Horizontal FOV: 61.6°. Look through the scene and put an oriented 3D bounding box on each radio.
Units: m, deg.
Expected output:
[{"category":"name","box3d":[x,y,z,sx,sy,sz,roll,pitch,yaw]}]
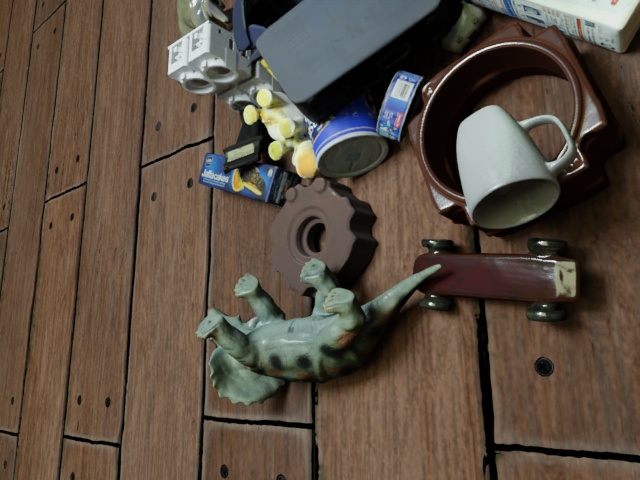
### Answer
[{"category":"radio","box3d":[0.043,-0.262,0.683,0.230,0.073,0.131,-33,68,16]}]

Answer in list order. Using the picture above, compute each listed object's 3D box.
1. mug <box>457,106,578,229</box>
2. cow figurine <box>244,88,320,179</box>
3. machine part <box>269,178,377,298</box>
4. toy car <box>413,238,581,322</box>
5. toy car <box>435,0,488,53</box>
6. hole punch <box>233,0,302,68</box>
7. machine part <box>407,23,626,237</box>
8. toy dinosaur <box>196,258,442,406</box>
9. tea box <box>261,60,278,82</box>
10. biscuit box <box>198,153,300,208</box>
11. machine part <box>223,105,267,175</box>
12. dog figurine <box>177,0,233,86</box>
[{"category":"mug","box3d":[0.180,-0.082,0.514,0.109,0.080,0.107,-38,49,37]},{"category":"cow figurine","box3d":[-0.036,-0.161,0.842,0.068,0.098,0.167,-48,68,32]},{"category":"machine part","box3d":[-0.002,-0.002,0.791,0.179,0.056,0.179,-9,76,41]},{"category":"toy car","box3d":[0.193,0.041,0.607,0.202,0.053,0.089,-2,84,46]},{"category":"toy car","box3d":[0.138,-0.329,0.730,0.073,0.056,0.202,-52,59,21]},{"category":"hole punch","box3d":[-0.078,-0.341,0.806,0.116,0.092,0.142,-27,27,55]},{"category":"machine part","box3d":[0.210,-0.121,0.607,0.201,0.087,0.201,-29,62,32]},{"category":"toy dinosaur","box3d":[-0.016,0.134,0.726,0.405,0.192,0.131,-8,40,27]},{"category":"tea box","box3d":[0.006,-0.293,0.810,0.169,0.098,0.068,-35,19,32]},{"category":"biscuit box","box3d":[-0.126,-0.104,0.922,0.203,0.059,0.062,17,92,43]},{"category":"machine part","box3d":[-0.122,-0.169,0.895,0.084,0.039,0.139,-22,45,23]},{"category":"dog figurine","box3d":[-0.244,-0.380,1.022,0.190,0.172,0.121,-37,47,22]}]
